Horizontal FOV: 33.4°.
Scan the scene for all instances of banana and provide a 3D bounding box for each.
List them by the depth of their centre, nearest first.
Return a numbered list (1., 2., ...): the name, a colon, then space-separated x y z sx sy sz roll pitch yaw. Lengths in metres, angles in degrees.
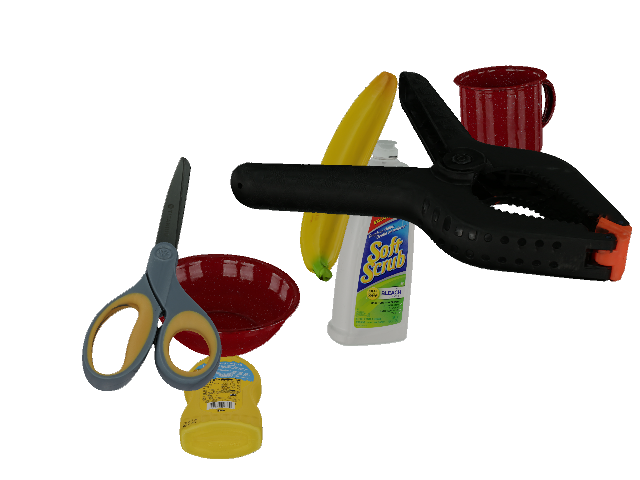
1. banana: 0.021 -0.048 0.897 0.037 0.197 0.070 28 -23 -28

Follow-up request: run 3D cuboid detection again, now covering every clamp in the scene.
1. clamp: 0.065 -0.027 0.583 0.164 0.036 0.210 -29 44 -31

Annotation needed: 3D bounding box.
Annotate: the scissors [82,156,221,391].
1. scissors: -0.091 0.024 0.723 0.096 0.201 0.016 20 -40 7

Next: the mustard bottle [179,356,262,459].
1. mustard bottle: -0.121 0.189 1.315 0.096 0.058 0.191 -3 27 -3

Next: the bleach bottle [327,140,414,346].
1. bleach bottle: 0.066 0.002 1.324 0.102 0.251 0.068 -3 16 -19

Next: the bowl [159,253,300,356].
1. bowl: -0.104 0.075 1.121 0.162 0.055 0.162 4 28 -2

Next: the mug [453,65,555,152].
1. mug: 0.195 -0.132 1.100 0.117 0.081 0.093 -19 25 -29
